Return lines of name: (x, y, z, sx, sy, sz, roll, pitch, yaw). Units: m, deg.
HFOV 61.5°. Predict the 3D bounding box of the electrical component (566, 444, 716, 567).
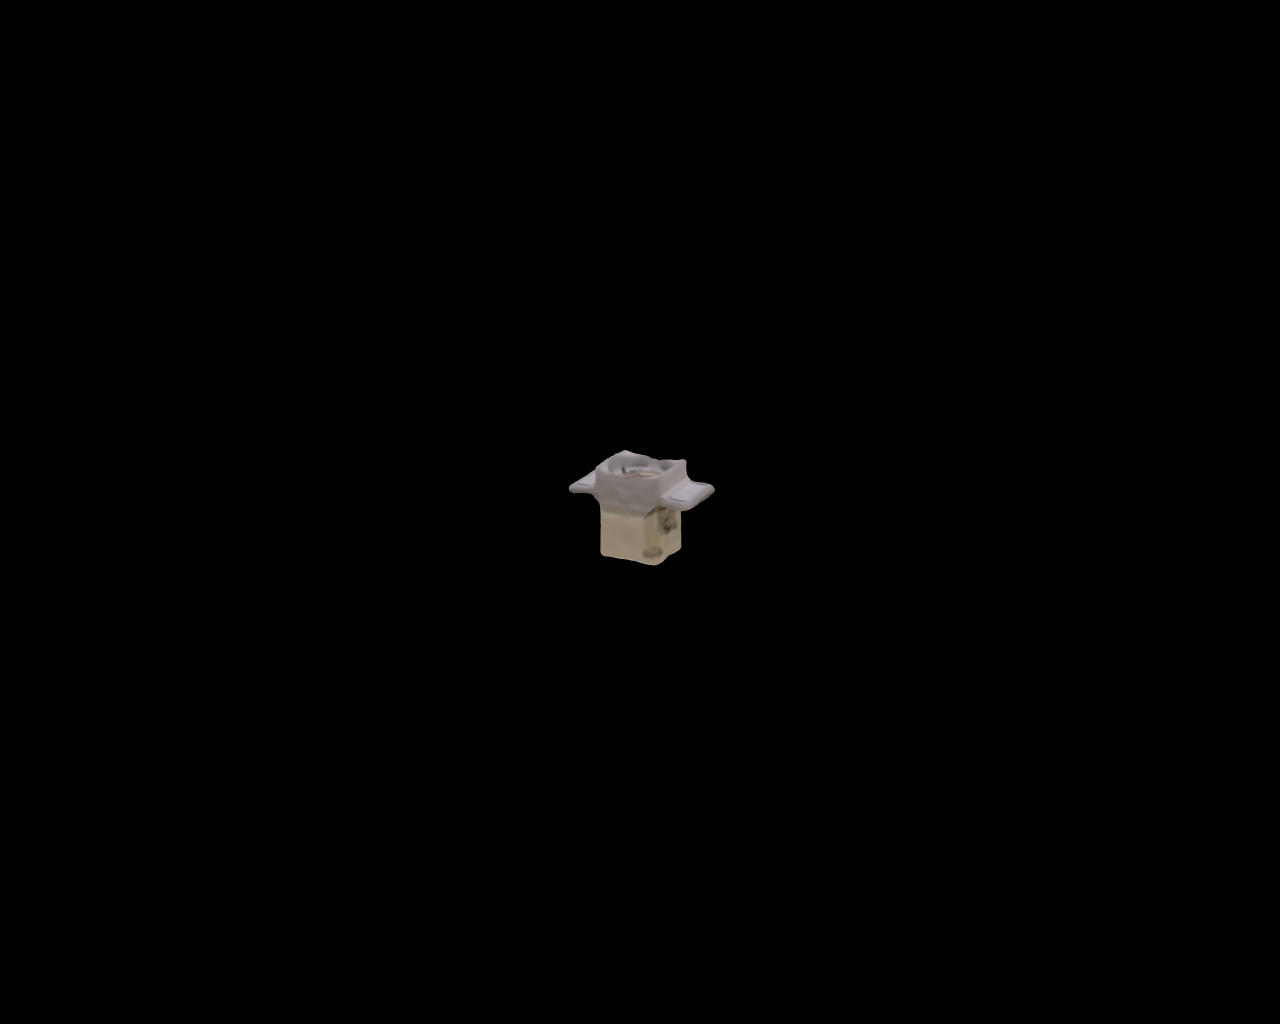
electrical component: (0.001, -0.003, 0.650, 0.081, 0.063, 0.042, 11, 23, 27)
